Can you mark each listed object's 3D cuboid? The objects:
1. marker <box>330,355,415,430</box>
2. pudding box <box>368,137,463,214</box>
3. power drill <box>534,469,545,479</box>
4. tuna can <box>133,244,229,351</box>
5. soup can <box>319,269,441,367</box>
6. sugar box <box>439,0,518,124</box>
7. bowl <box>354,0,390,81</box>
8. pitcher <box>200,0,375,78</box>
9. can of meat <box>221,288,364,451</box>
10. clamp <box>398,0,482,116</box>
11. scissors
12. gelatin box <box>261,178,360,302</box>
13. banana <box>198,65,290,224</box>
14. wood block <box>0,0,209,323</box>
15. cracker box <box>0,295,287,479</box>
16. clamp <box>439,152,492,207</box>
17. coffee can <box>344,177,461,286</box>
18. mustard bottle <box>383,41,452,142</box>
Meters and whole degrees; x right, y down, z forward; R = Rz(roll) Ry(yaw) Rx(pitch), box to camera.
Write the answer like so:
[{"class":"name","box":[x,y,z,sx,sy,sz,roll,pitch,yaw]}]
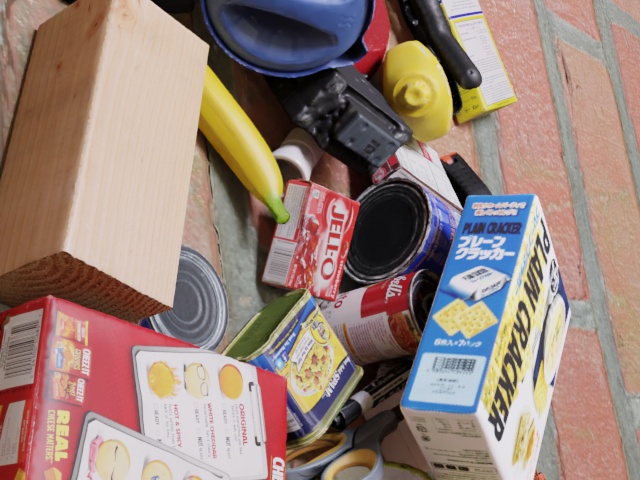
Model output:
[{"class":"marker","box":[0.048,0.123,0.865,0.120,0.020,0.020,-26,96,-45]},{"class":"pudding box","box":[0.083,-0.067,1.030,0.113,0.039,0.090,29,31,-41]},{"class":"power drill","box":[0.161,0.273,0.990,0.187,0.057,0.184,-14,83,-57]},{"class":"tuna can","box":[-0.105,0.047,0.755,0.086,0.034,0.086,26,55,-45]},{"class":"soup can","box":[0.055,0.069,0.897,0.068,0.102,0.068,26,55,-45]},{"class":"sugar box","box":[0.161,-0.227,1.224,0.093,0.048,0.176,-24,90,-55]},{"class":"bowl","box":[0.018,-0.213,1.019,0.161,0.055,0.162,27,54,-44]},{"class":"pitcher","box":[-0.029,-0.259,0.885,0.243,0.145,0.149,-89,178,-50]},{"class":"can of meat","box":[-0.022,0.098,0.823,0.084,0.058,0.102,59,38,-15]},{"class":"clamp","box":[0.122,-0.215,1.151,0.039,0.120,0.171,-20,75,-12]},{"class":"scissors","box":[0.055,0.152,0.830,0.201,0.096,0.016,-19,111,-26]},{"class":"gelatin box","box":[-0.006,0.001,0.880,0.073,0.030,0.089,20,83,-54]},{"class":"banana","box":[-0.081,-0.101,0.832,0.197,0.037,0.070,52,-4,-21]},{"class":"wood block","box":[-0.144,-0.053,0.700,0.090,0.090,0.206,32,50,-41]},{"class":"cracker box","box":[-0.114,0.146,0.667,0.213,0.072,0.164,27,55,-46]},{"class":"clamp","box":[0.172,0.005,1.075,0.036,0.165,0.210,-20,83,-15]},{"class":"coffee can","box":[0.099,0.017,0.979,0.140,0.103,0.103,31,52,-42]},{"class":"mustard bottle","box":[0.094,-0.142,1.022,0.191,0.058,0.096,-56,126,-78]}]
